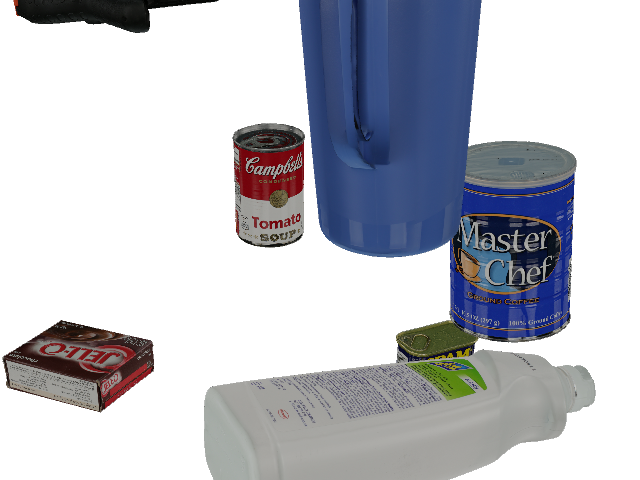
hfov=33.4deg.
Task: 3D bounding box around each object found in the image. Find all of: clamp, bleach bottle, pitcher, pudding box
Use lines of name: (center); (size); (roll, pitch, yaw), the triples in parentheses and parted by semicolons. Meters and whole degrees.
clamp: (-0.160, -0.188, 0.821); (0.172, 0.039, 0.120); (14, 25, 32)
bleach bottle: (0.061, 0.112, 0.654); (0.250, 0.068, 0.103); (-6, 22, -21)
pitcher: (0.045, -0.111, 0.754); (0.149, 0.243, 0.145); (-13, 28, -21)
pudding box: (-0.230, 0.118, 1.019); (0.114, 0.039, 0.089); (8, 21, 24)

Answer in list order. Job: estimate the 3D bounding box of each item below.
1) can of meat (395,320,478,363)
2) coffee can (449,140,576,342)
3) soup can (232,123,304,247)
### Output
can of meat: (0.142, 0.155, 1.327); (0.101, 0.084, 0.058); (-11, 29, -27)
coffee can: (0.158, -0.001, 0.886); (0.103, 0.140, 0.103); (-3, 22, 1)
soup can: (-0.049, -0.053, 1.022); (0.068, 0.102, 0.068); (0, 26, 0)
